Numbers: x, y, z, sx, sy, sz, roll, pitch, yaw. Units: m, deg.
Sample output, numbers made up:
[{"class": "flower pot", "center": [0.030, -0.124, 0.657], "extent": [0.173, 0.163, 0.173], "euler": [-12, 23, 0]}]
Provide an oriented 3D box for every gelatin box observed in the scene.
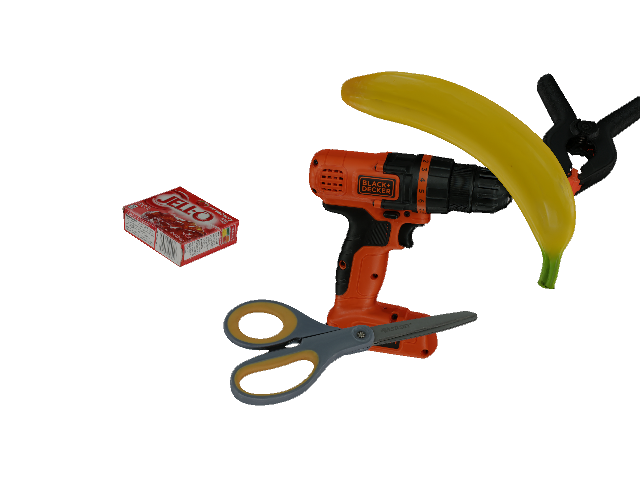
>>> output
[{"class": "gelatin box", "center": [-0.135, -0.016, 1.028], "extent": [0.089, 0.030, 0.073], "euler": [30, 37, 34]}]

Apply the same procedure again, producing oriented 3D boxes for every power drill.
[{"class": "power drill", "center": [0.078, 0.011, 0.979], "extent": [0.184, 0.188, 0.057], "euler": [8, 19, 14]}]

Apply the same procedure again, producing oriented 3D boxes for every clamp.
[{"class": "clamp", "center": [0.273, -0.117, 1.148], "extent": [0.120, 0.039, 0.171], "euler": [19, 48, 19]}]

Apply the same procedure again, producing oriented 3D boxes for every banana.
[{"class": "banana", "center": [0.100, -0.059, 0.697], "extent": [0.198, 0.069, 0.037], "euler": [45, 3, 17]}]

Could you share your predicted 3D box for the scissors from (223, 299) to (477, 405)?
[{"class": "scissors", "center": [0.014, 0.063, 0.817], "extent": [0.201, 0.096, 0.016], "euler": [-23, -32, -24]}]
